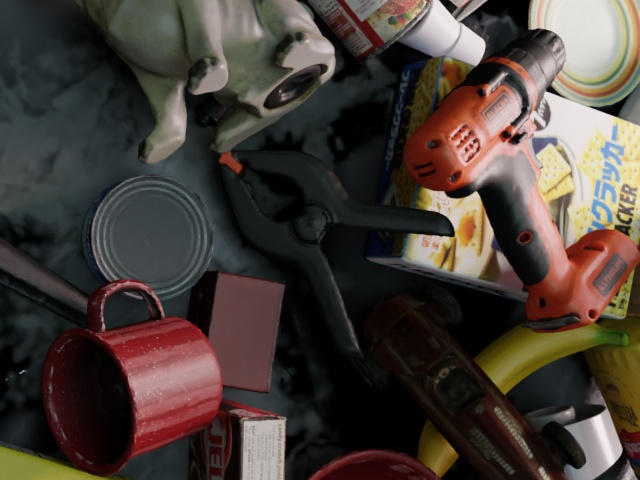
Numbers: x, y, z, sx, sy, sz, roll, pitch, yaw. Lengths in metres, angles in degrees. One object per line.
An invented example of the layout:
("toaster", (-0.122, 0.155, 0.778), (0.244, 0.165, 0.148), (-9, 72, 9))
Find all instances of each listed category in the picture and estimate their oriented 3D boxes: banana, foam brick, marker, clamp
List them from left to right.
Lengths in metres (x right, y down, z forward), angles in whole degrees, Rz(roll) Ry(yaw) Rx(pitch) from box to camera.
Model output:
("clamp", (-0.232, 0.000, 0.666), (0.164, 0.036, 0.210), (-21, 90, -43))
("foam brick", (-0.062, 0.064, 0.743), (0.051, 0.053, 0.078), (11, 83, -25))
("marker", (-0.048, -0.127, 0.774), (0.020, 0.020, 0.121), (46, 71, -17))
("clamp", (-0.005, 0.001, 0.752), (0.171, 0.039, 0.120), (28, 82, 7))
("banana", (0.142, 0.110, 0.831), (0.197, 0.070, 0.037), (-35, 118, -8))

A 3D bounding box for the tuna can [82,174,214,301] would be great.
("tuna can", (-0.118, -0.001, 0.729), (0.086, 0.034, 0.086), (1, 88, -26))

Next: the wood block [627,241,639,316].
("wood block", (0.320, 0.022, 0.841), (0.090, 0.206, 0.091), (17, 82, -24))

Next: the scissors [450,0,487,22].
("scissors", (0.164, -0.257, 0.881), (0.201, 0.016, 0.096), (-29, 99, -23))

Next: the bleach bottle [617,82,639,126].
("bleach bottle", (0.370, -0.049, 0.948), (0.250, 0.068, 0.102), (43, 72, -21))

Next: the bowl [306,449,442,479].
("bowl", (0.025, 0.230, 0.777), (0.161, 0.055, 0.162), (1, 88, -25))

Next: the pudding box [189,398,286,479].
("pudding box", (-0.058, 0.169, 0.721), (0.039, 0.090, 0.113), (0, 89, -26))

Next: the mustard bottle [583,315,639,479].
("mustard bottle", (0.280, 0.159, 0.879), (0.058, 0.096, 0.191), (-27, 100, -16))

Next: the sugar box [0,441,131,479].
("sugar box", (-0.210, 0.174, 0.673), (0.176, 0.048, 0.093), (23, 79, -24))

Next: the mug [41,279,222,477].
("mug", (-0.119, 0.083, 0.683), (0.081, 0.093, 0.117), (-11, 92, -49))

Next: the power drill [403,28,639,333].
("power drill", (0.156, -0.042, 0.765), (0.184, 0.057, 0.187), (-43, 105, -34))

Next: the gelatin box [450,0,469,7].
("gelatin box", (0.101, -0.240, 0.835), (0.089, 0.030, 0.073), (39, 74, -10))

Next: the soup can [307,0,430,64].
("soup can", (0.023, -0.189, 0.780), (0.068, 0.069, 0.102), (-46, 103, -20))
